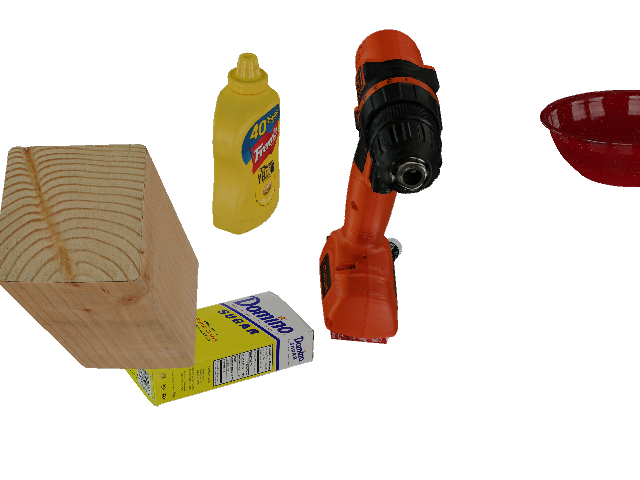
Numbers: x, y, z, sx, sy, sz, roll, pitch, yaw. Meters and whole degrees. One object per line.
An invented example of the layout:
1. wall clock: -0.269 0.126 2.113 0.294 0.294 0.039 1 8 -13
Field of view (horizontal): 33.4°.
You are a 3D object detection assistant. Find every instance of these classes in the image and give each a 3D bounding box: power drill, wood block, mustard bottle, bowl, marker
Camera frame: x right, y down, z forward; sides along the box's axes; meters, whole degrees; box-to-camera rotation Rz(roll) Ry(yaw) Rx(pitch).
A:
1. power drill: 0.041 -0.028 0.719 0.057 0.188 0.184 8 32 -5
2. wood block: -0.145 0.020 0.737 0.090 0.091 0.206 0 -21 3
3. mustard bottle: -0.077 -0.107 1.123 0.058 0.192 0.096 20 39 22
4. bowl: 0.283 -0.090 0.977 0.162 0.055 0.162 -4 24 1
5. marker: 0.053 0.021 0.961 0.020 0.020 0.121 0 14 15

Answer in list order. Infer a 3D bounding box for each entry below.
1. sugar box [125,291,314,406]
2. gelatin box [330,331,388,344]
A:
1. sugar box: -0.104 0.104 1.069 0.176 0.048 0.093 -16 33 -27
2. gelatin box: 0.046 0.082 1.318 0.073 0.089 0.030 3 29 19
